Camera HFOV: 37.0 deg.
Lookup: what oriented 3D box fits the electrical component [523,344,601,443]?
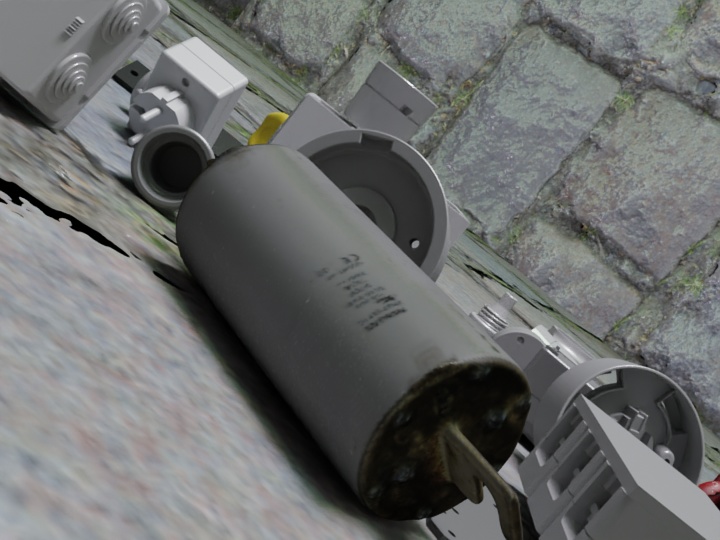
[{"bbox_3d":[0.145,0.103,0.724,0.096,0.061,0.062,41,8,16],"label":"electrical component"}]

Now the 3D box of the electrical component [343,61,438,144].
[{"bbox_3d":[0.021,-0.117,0.785,0.055,0.047,0.055,38,8,-6],"label":"electrical component"}]

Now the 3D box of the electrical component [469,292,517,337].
[{"bbox_3d":[0.102,0.044,0.857,0.035,0.061,0.035,38,8,-6],"label":"electrical component"}]

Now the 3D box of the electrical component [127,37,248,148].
[{"bbox_3d":[-0.120,-0.100,0.680,0.047,0.065,0.077,40,36,4],"label":"electrical component"}]

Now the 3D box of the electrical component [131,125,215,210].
[{"bbox_3d":[-0.099,-0.057,0.590,0.044,0.044,0.065,38,3,-6],"label":"electrical component"}]

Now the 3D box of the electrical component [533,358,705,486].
[{"bbox_3d":[0.155,0.104,0.647,0.099,0.099,0.064,37,2,-12],"label":"electrical component"}]

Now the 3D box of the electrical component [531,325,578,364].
[{"bbox_3d":[0.149,0.082,0.898,0.047,0.055,0.055,45,9,17],"label":"electrical component"}]

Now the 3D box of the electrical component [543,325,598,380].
[{"bbox_3d":[0.181,0.089,0.991,0.050,0.055,0.089,38,8,-4],"label":"electrical component"}]

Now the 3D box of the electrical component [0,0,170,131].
[{"bbox_3d":[-0.161,-0.135,0.542,0.100,0.099,0.048,40,-5,11],"label":"electrical component"}]

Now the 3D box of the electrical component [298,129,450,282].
[{"bbox_3d":[0.001,-0.022,0.625,0.108,0.108,0.060,41,2,14],"label":"electrical component"}]

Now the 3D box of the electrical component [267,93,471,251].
[{"bbox_3d":[-0.006,-0.051,0.802,0.150,0.089,0.061,38,8,-10],"label":"electrical component"}]

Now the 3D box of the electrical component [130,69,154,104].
[{"bbox_3d":[-0.128,-0.110,0.755,0.062,0.048,0.048,49,11,20],"label":"electrical component"}]

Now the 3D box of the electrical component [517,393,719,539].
[{"bbox_3d":[0.130,0.127,0.510,0.089,0.061,0.150,38,8,-3],"label":"electrical component"}]

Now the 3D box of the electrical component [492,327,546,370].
[{"bbox_3d":[0.150,0.099,0.797,0.138,0.052,0.074,39,7,4],"label":"electrical component"}]
